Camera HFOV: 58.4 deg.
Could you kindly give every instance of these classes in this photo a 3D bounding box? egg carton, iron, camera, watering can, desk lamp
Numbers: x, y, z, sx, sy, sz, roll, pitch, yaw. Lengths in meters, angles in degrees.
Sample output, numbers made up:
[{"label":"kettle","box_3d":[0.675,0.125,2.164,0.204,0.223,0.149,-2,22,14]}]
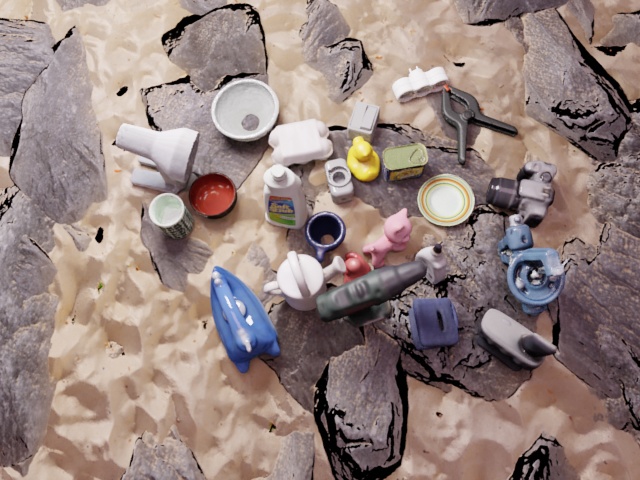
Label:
[{"label":"egg carton","box_3d":[-0.047,-0.233,1.388,0.150,0.069,0.107,-12,71,-1]},{"label":"iron","box_3d":[-0.187,0.148,1.230,0.118,0.141,0.258,-28,72,-6]},{"label":"camera","box_3d":[0.458,-0.118,1.307,0.136,0.101,0.143,14,73,8]},{"label":"watering can","box_3d":[-0.034,0.078,1.218,0.173,0.194,0.101,-38,73,-9]},{"label":"desk lamp","box_3d":[-0.363,-0.188,1.313,0.203,0.213,0.118,12,72,7]}]

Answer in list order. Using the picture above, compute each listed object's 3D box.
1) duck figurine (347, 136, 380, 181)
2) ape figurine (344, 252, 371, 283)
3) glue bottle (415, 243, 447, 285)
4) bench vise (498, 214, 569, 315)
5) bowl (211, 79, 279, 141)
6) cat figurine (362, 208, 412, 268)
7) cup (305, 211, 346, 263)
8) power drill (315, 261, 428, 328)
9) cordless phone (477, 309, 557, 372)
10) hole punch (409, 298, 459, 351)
[{"label":"duck figurine","box_3d":[0.104,-0.197,1.359,0.077,0.086,0.104,-19,71,-3]},{"label":"ape figurine","box_3d":[0.076,0.063,1.271,0.076,0.092,0.078,20,74,10]},{"label":"glue bottle","box_3d":[0.244,0.041,1.227,0.037,0.173,0.078,-33,73,-7]},{"label":"bench vise","box_3d":[0.433,0.042,1.192,0.121,0.220,0.207,-29,72,-6]},{"label":"bowl","box_3d":[-0.179,-0.308,1.417,0.167,0.075,0.167,-1,71,3]},{"label":"cat figurine","box_3d":[0.156,-0.007,1.277,0.128,0.118,0.067,-38,73,-9]},{"label":"cup","box_3d":[0.012,0.005,1.292,0.091,0.095,0.118,9,72,6]},{"label":"power drill","box_3d":[0.105,0.116,1.190,0.229,0.208,0.075,-21,71,-4]},{"label":"cordless phone","box_3d":[0.402,0.194,1.161,0.147,0.185,0.094,32,76,13]},{"label":"hole punch","box_3d":[0.246,0.175,1.225,0.101,0.091,0.108,-9,71,0]}]
